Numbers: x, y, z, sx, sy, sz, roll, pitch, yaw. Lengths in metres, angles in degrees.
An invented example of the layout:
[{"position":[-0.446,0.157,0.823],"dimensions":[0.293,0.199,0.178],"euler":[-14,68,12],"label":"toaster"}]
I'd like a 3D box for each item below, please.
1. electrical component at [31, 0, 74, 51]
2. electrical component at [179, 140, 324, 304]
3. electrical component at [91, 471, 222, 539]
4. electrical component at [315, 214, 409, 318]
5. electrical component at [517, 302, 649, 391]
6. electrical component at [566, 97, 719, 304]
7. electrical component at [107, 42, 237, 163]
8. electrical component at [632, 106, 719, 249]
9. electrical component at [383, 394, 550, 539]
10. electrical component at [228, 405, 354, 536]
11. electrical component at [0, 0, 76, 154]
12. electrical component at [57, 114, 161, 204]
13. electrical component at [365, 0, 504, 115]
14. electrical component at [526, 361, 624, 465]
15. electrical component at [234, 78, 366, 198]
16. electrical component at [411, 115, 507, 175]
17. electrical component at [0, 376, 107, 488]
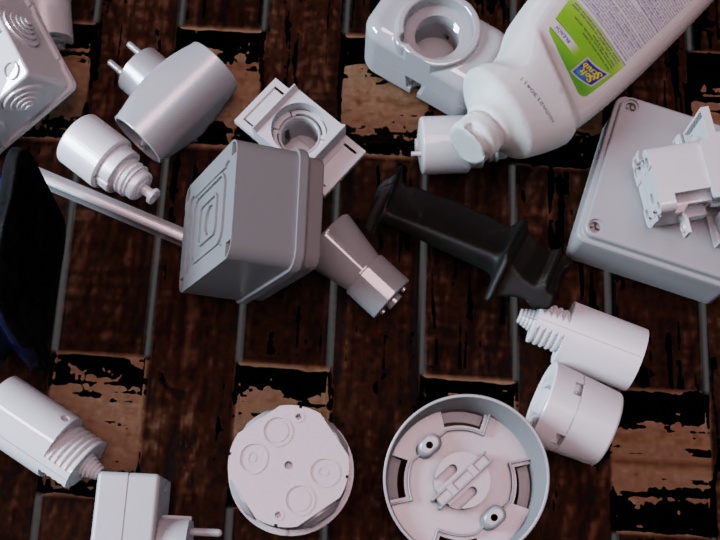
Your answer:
[{"position":[-0.223,-0.183,0.765],"dimensions":[0.040,0.040,0.046],"euler":[-8,79,-4],"label":"electrical component"},{"position":[-0.070,-0.027,0.682],"dimensions":[0.057,0.113,0.078],"euler":[9,73,-23],"label":"electrical component"},{"position":[-0.123,0.169,0.661],"dimensions":[0.076,0.047,0.083],"euler":[3,74,0],"label":"electrical component"},{"position":[0.000,0.000,0.716],"dimensions":[0.065,0.044,0.044],"euler":[43,77,5],"label":"electrical component"},{"position":[0.142,0.044,0.704],"dimensions":[0.081,0.043,0.043],"euler":[21,75,5],"label":"electrical component"},{"position":[0.207,-0.047,0.725],"dimensions":[0.109,0.056,0.108],"euler":[18,74,4],"label":"electrical component"},{"position":[-0.140,-0.127,0.747],"dimensions":[0.079,0.044,0.077],"euler":[41,77,10],"label":"electrical component"},{"position":[0.208,-0.056,0.675],"dimensions":[0.064,0.042,0.081],"euler":[-9,74,-2],"label":"electrical component"},{"position":[0.063,0.130,0.667],"dimensions":[0.099,0.064,0.099],"euler":[0,74,-1],"label":"electrical component"},{"position":[-0.044,0.125,0.673],"dimensions":[0.080,0.051,0.080],"euler":[0,74,-1],"label":"electrical component"},{"position":[-0.255,-0.137,0.728],"dimensions":[0.100,0.048,0.099],"euler":[-35,76,18],"label":"electrical component"},{"position":[-0.170,-0.072,0.733],"dimensions":[0.078,0.040,0.040],"euler":[37,77,9],"label":"electrical component"},{"position":[0.053,-0.155,0.751],"dimensions":[0.095,0.059,0.053],"euler":[31,76,8],"label":"electrical component"},{"position":[0.136,0.092,0.685],"dimensions":[0.047,0.055,0.055],"euler":[23,75,2],"label":"electrical component"},{"position":[-0.040,-0.085,0.727],"dimensions":[0.081,0.063,0.042],"euler":[41,77,9],"label":"electrical component"},{"position":[0.073,-0.087,0.742],"dimensions":[0.078,0.040,0.040],"euler":[-2,74,-2],"label":"electrical component"},{"position":[-0.197,0.107,0.679],"dimensions":[0.081,0.043,0.043],"euler":[32,76,7],"label":"electrical component"}]
